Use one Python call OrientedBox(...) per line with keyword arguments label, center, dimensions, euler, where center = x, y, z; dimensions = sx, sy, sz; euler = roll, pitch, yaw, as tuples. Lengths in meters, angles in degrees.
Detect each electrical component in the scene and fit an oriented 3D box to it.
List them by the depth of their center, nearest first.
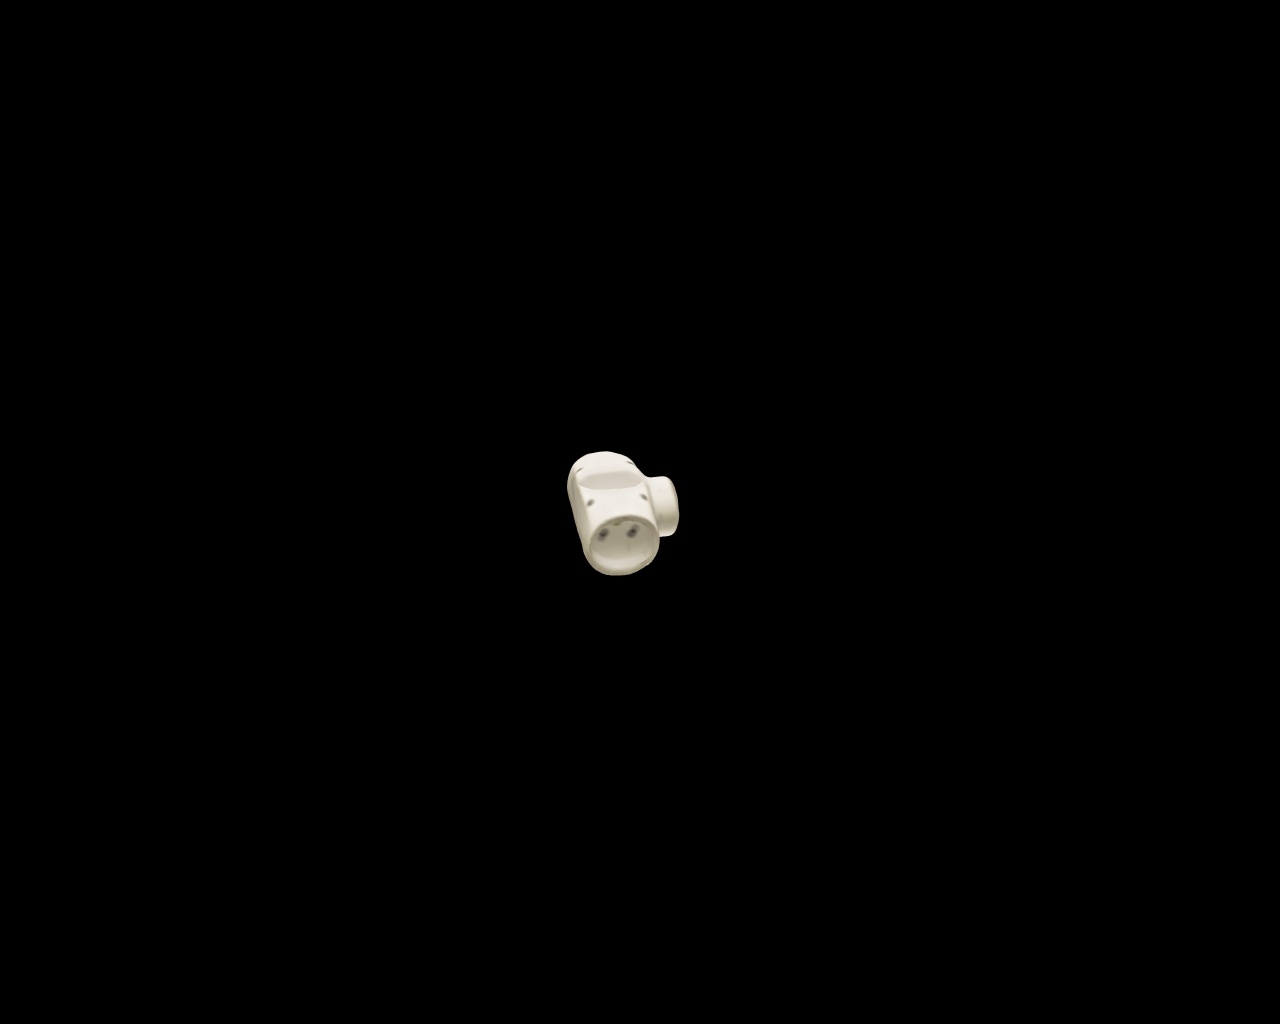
OrientedBox(label="electrical component", center=(0.001, -0.003, 0.650), dimensions=(0.079, 0.043, 0.077), euler=(-6, 33, -9))
